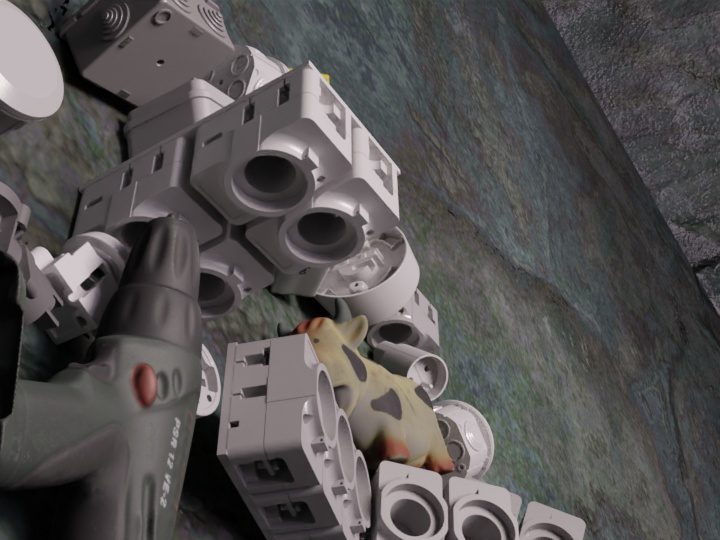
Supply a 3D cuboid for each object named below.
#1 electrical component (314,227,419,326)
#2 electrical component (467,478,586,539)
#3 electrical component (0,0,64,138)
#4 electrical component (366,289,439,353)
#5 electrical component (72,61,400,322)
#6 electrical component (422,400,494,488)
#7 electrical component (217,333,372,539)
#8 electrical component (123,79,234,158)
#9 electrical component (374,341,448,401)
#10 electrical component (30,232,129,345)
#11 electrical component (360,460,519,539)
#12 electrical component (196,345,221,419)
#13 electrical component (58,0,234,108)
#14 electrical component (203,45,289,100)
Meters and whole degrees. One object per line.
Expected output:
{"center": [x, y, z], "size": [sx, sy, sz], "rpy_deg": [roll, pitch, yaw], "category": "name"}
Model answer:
{"center": [0.000, 0.000, 0.948], "size": [0.064, 0.099, 0.099], "rpy_deg": [55, 24, -39], "category": "electrical component"}
{"center": [0.104, 0.260, 0.836], "size": [0.186, 0.105, 0.060], "rpy_deg": [-61, 167, -46], "category": "electrical component"}
{"center": [-0.221, -0.118, 0.639], "size": [0.080, 0.051, 0.080], "rpy_deg": [47, 29, -37], "category": "electrical component"}
{"center": [0.034, 0.046, 1.030], "size": [0.089, 0.050, 0.055], "rpy_deg": [48, 29, -36], "category": "electrical component"}
{"center": [-0.080, -0.039, 0.692], "size": [0.105, 0.186, 0.060], "rpy_deg": [46, 30, -38], "category": "electrical component"}
{"center": [0.077, 0.161, 0.976], "size": [0.051, 0.080, 0.080], "rpy_deg": [-6, 73, -60], "category": "electrical component"}
{"center": [-0.039, 0.124, 0.722], "size": [0.150, 0.062, 0.089], "rpy_deg": [71, 13, -45], "category": "electrical component"}
{"center": [-0.113, -0.086, 0.806], "size": [0.113, 0.078, 0.057], "rpy_deg": [28, 46, -56], "category": "electrical component"}
{"center": [0.041, 0.091, 0.986], "size": [0.043, 0.043, 0.081], "rpy_deg": [56, -18, -23], "category": "electrical component"}
{"center": [-0.167, 0.008, 0.642], "size": [0.066, 0.048, 0.055], "rpy_deg": [59, 31, -16], "category": "electrical component"}
{"center": [0.053, 0.231, 0.751], "size": [0.105, 0.060, 0.186], "rpy_deg": [15, 42, -10], "category": "electrical component"}
{"center": [-0.122, 0.072, 0.671], "size": [0.055, 0.047, 0.055], "rpy_deg": [47, 29, -37], "category": "electrical component"}
{"center": [-0.151, -0.165, 0.776], "size": [0.100, 0.100, 0.048], "rpy_deg": [26, 32, -57], "category": "electrical component"}
{"center": [-0.099, -0.146, 0.895], "size": [0.051, 0.080, 0.080], "rpy_deg": [24, 46, -50], "category": "electrical component"}
